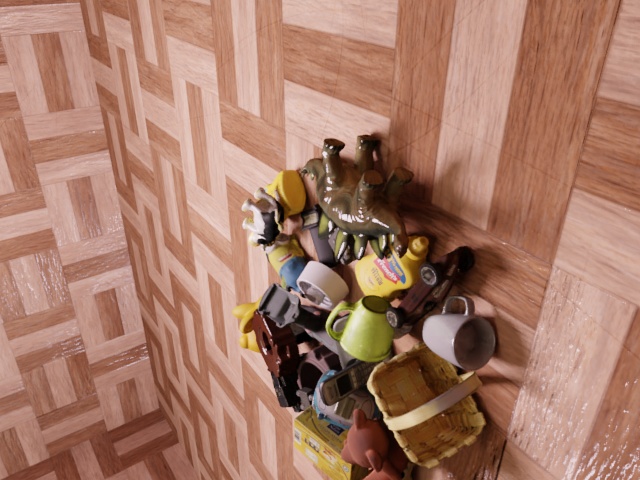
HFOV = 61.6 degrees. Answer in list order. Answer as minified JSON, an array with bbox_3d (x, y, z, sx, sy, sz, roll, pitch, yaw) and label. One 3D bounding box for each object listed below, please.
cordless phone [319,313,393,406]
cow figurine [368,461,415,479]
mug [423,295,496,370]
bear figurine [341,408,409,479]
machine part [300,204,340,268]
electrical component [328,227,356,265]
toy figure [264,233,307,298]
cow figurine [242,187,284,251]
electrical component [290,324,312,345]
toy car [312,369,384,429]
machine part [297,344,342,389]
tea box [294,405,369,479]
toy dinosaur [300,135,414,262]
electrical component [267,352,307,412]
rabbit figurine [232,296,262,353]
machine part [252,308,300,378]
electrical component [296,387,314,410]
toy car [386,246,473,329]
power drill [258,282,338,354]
[{"bbox_3d":[0.052,0.225,1.041,0.089,0.184,0.146,-9,98,46],"label":"cordless phone"},{"bbox_3d":[0.158,0.451,1.101,0.127,0.085,0.194,39,135,52],"label":"cow figurine"},{"bbox_3d":[0.210,0.141,0.852,0.107,0.081,0.109,-178,84,-65],"label":"mug"},{"bbox_3d":[0.084,0.382,0.961,0.132,0.195,0.120,-34,57,13],"label":"bear figurine"},{"bbox_3d":[-0.002,-0.003,1.157,0.084,0.039,0.138,-21,87,52],"label":"machine part"},{"bbox_3d":[0.040,0.002,1.080,0.078,0.045,0.102,-41,71,56],"label":"electrical component"},{"bbox_3d":[-0.071,0.062,1.263,0.180,0.082,0.089,51,143,27],"label":"toy figure"},{"bbox_3d":[-0.118,-0.030,1.198,0.098,0.068,0.167,34,148,18],"label":"cow figurine"},{"bbox_3d":[-0.074,0.210,1.354,0.119,0.075,0.047,50,144,25],"label":"electrical component"},{"bbox_3d":[0.054,0.333,1.088,0.162,0.103,0.109,21,86,20],"label":"toy car"},{"bbox_3d":[0.032,0.347,1.247,0.201,0.087,0.201,61,147,17],"label":"machine part"},{"bbox_3d":[0.024,0.446,1.162,0.170,0.068,0.098,28,130,34],"label":"tea box"},{"bbox_3d":[0.045,-0.079,0.935,0.472,0.105,0.198,-120,34,-56],"label":"toy dinosaur"},{"bbox_3d":[-0.059,0.368,1.377,0.058,0.115,0.134,-29,80,61],"label":"electrical component"},{"bbox_3d":[-0.150,0.205,1.427,0.122,0.162,0.173,55,130,48],"label":"rabbit figurine"},{"bbox_3d":[-0.110,0.242,1.292,0.180,0.056,0.179,48,148,44],"label":"machine part"},{"bbox_3d":[-0.024,0.377,1.249,0.094,0.021,0.063,-12,96,60],"label":"electrical component"},{"bbox_3d":[0.176,0.081,0.861,0.053,0.089,0.202,58,146,22],"label":"toy car"},{"bbox_3d":[-0.039,0.170,1.178,0.232,0.086,0.207,27,168,46],"label":"power drill"}]
